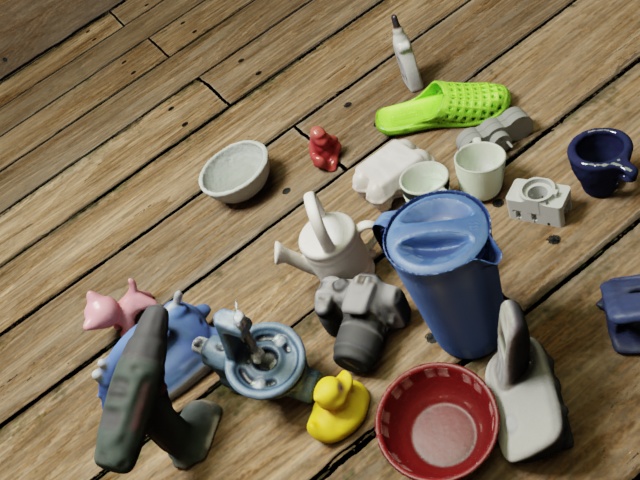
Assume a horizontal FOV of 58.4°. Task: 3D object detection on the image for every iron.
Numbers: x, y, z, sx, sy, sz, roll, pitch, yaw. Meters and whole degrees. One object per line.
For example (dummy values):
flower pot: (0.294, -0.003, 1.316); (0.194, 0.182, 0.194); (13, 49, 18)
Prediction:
iron: (-0.291, 0.197, 0.964); (0.258, 0.142, 0.118); (-39, 45, -10)

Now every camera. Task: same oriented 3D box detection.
camera: (0.050, 0.125, 0.881); (0.142, 0.101, 0.137); (2, 53, 29)

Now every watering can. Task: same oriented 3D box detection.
watering can: (0.009, 0.005, 0.943); (0.173, 0.195, 0.100); (-36, 44, -6)

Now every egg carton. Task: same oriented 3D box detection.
egg carton: (0.137, -0.125, 1.084); (0.150, 0.070, 0.107); (-37, 45, -8)

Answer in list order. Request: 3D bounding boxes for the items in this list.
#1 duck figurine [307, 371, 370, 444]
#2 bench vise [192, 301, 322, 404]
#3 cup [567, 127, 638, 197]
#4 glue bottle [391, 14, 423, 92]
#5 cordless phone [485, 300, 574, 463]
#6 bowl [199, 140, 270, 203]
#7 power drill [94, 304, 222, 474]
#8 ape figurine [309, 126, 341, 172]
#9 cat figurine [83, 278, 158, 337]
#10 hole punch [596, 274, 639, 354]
duck figurine: (0.017, 0.232, 0.814); (0.105, 0.086, 0.077); (-45, 46, -15)
bench vise: (-0.121, 0.171, 0.843); (0.207, 0.220, 0.121); (-10, 48, 20)
cup: (0.445, -0.107, 0.889); (0.091, 0.095, 0.117); (-32, 44, -2)
glue bottle: (0.183, -0.409, 1.240); (0.037, 0.174, 0.078); (-23, 45, 8)
cordless phone: (0.239, 0.169, 0.684); (0.094, 0.186, 0.147); (-17, 46, 13)
bowl: (-0.175, -0.136, 1.251); (0.167, 0.075, 0.167); (-14, 46, 16)
power drill: (-0.234, 0.240, 0.848); (0.075, 0.209, 0.230); (-4, 50, 25)
ape figurine: (0.005, -0.198, 1.201); (0.078, 0.092, 0.076); (-41, 45, -11)
cat figurine: (-0.391, 0.128, 1.094); (0.128, 0.118, 0.067); (-45, 46, -15)
hole punch: (0.418, 0.083, 0.736); (0.108, 0.091, 0.101); (-9, 48, 20)
